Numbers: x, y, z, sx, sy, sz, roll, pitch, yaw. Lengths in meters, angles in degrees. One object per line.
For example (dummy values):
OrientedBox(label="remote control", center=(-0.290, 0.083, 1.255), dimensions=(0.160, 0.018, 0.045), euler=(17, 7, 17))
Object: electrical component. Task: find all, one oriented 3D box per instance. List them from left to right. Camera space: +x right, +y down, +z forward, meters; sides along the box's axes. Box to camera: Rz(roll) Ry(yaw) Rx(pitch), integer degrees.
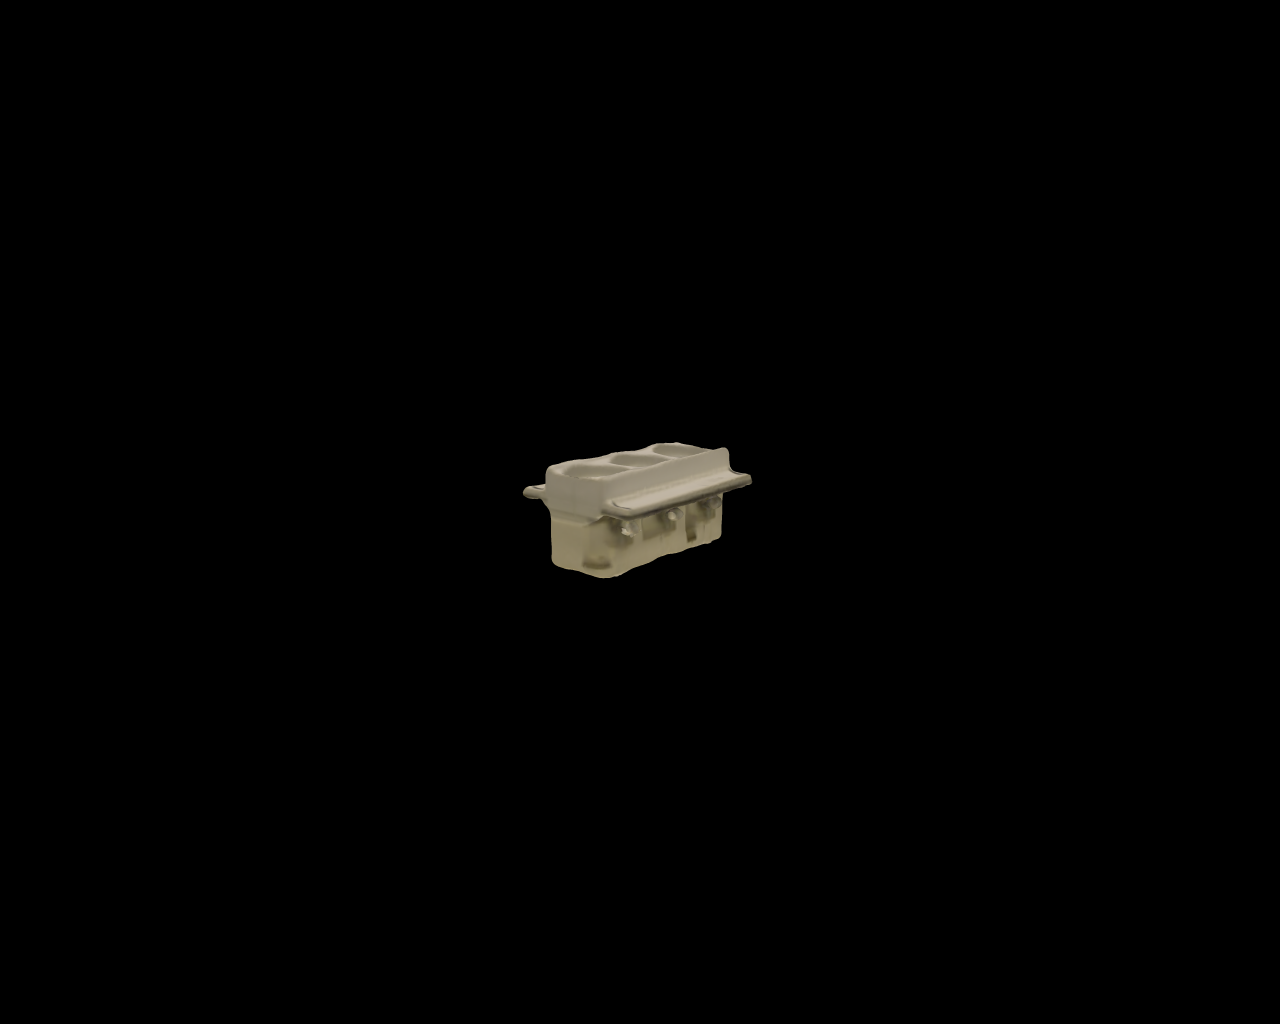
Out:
OrientedBox(label="electrical component", center=(0.001, -0.003, 0.650), dimensions=(0.079, 0.063, 0.121), euler=(11, 17, 38))
